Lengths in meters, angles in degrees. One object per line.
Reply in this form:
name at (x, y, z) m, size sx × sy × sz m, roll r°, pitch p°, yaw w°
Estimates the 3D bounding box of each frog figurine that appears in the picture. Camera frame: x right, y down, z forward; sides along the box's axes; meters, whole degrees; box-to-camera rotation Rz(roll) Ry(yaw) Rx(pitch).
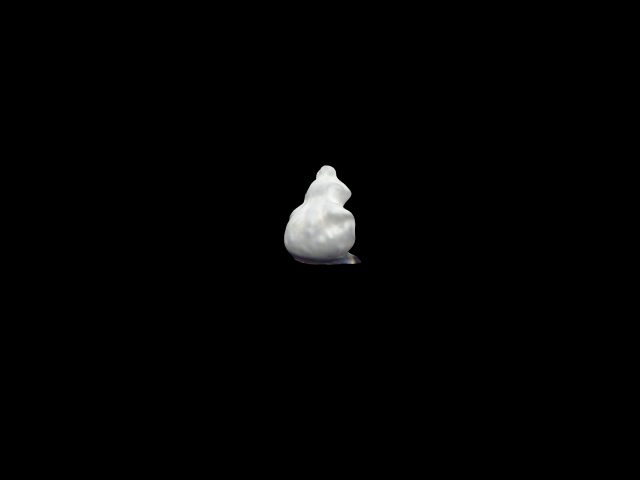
frog figurine at (0.003, -0.043, 0.850) m, size 0.123 × 0.158 × 0.138 m, roll -4°, pitch 9°, yaw -29°
